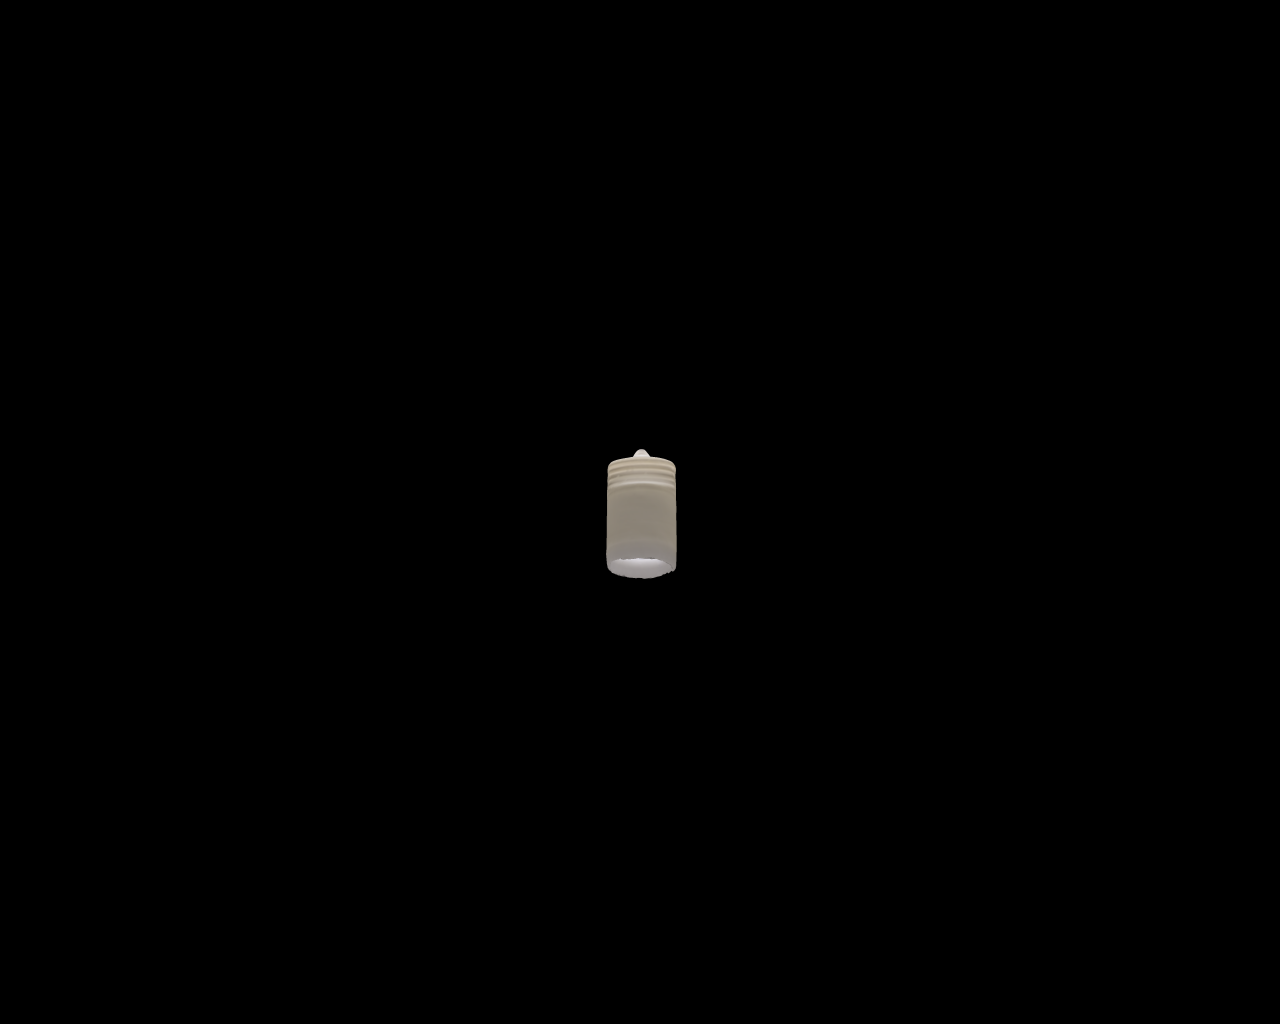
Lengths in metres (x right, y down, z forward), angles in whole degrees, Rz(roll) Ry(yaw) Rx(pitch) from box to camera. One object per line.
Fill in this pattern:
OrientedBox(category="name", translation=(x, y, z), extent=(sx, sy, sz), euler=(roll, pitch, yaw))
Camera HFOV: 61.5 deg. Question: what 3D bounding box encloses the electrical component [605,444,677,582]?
OrientedBox(category="electrical component", translation=(0.001, -0.003, 0.650), extent=(0.043, 0.081, 0.043), euler=(0, -21, 0))
